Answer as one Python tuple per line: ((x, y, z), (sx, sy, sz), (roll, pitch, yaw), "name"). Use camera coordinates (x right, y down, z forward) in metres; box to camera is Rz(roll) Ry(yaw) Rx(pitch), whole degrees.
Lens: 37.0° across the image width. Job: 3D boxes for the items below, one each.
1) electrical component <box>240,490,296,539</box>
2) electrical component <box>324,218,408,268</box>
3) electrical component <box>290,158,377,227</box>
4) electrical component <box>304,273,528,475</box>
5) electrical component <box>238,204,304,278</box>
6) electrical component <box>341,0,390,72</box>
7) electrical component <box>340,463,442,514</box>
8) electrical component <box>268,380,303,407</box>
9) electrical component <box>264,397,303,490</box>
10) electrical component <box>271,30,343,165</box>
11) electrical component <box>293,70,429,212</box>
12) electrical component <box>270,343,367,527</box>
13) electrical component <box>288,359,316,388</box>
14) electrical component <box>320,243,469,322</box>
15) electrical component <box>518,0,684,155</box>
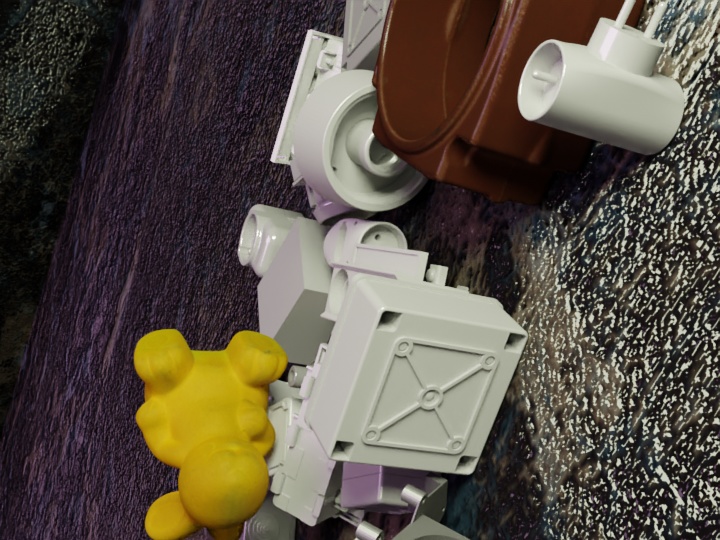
((-0.097, 0.239, 0.984), (0.100, 0.048, 0.099), (148, 129, -61), "electrical component")
((0.000, 0.000, 0.878), (0.077, 0.043, 0.079), (-175, 96, -68), "electrical component")
((-0.016, -0.072, 0.921), (0.058, 0.078, 0.057), (-30, 71, 61), "electrical component")
((0.034, 0.067, 0.679), (0.056, 0.109, 0.108), (50, 125, 59), "electrical component")
((-0.084, -0.027, 1.072), (0.095, 0.059, 0.053), (-129, 54, -62), "electrical component")
((0.031, -0.217, 0.897), (0.109, 0.056, 0.108), (145, 133, -60), "electrical component")
((0.023, 0.129, 0.755), (0.066, 0.047, 0.076), (149, 129, -61), "electrical component")
((-0.087, 0.119, 0.983), (0.079, 0.077, 0.043), (-14, 65, 61), "electrical component")
((-0.052, 0.149, 0.915), (0.096, 0.061, 0.061), (-32, 50, 50), "electrical component")
((-0.027, -0.149, 0.982), (0.063, 0.079, 0.121), (28, 107, 37), "electrical component")
((0.010, -0.097, 0.827), (0.060, 0.108, 0.108), (32, 108, 60), "electrical component")
((-0.021, 0.128, 0.821), (0.079, 0.063, 0.121), (24, 105, 26), "electrical component")
((-0.027, 0.090, 0.872), (0.043, 0.062, 0.043), (-169, 90, -68), "electrical component")
((0.025, 0.025, 0.781), (0.121, 0.063, 0.078), (-169, 91, -68), "electrical component")
((0.135, -0.106, 0.566), (0.043, 0.077, 0.079), (-116, 43, -57), "electrical component")
